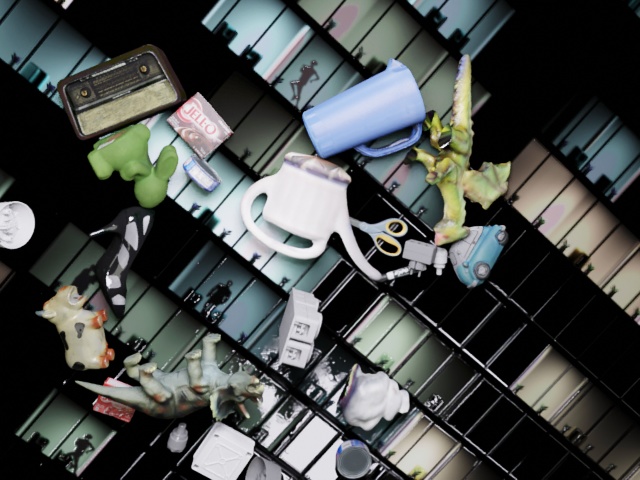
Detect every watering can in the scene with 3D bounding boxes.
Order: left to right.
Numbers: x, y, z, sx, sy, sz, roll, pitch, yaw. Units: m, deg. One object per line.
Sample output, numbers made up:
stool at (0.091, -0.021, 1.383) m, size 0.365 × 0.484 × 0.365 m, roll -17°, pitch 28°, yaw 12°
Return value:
watering can at (0.003, -0.057, 1.123) m, size 0.347 × 0.105 × 0.223 m, roll 21°, pitch 97°, yaw -4°

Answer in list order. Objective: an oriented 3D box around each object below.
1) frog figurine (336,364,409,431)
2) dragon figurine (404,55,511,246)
frog figurine at (0.131, 0.378, 1.200) m, size 0.159 × 0.121 × 0.139 m, roll 23°, pitch 78°, yaw 3°
dragon figurine at (0.331, -0.183, 1.151) m, size 0.241 × 0.122 × 0.413 m, roll 29°, pitch 82°, yaw -27°
